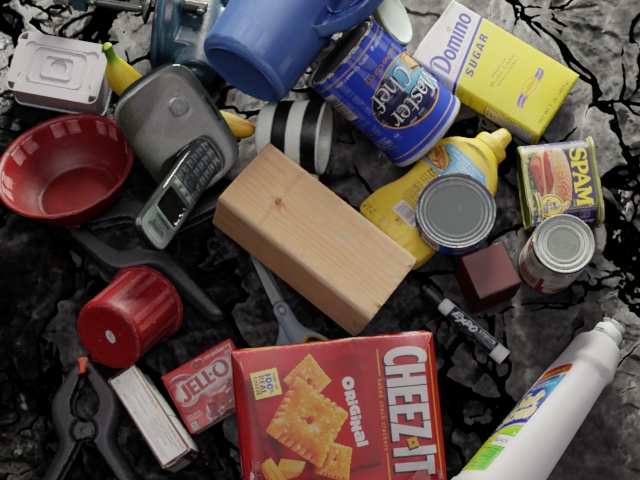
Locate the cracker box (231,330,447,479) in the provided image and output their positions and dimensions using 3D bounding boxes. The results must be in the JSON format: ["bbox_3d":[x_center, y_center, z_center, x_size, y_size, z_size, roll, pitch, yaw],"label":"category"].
[{"bbox_3d":[0.019,0.186,1.129,0.213,0.072,0.164,-5,88,-3],"label":"cracker box"}]

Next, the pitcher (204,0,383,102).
[{"bbox_3d":[-0.015,-0.274,1.185,0.145,0.149,0.242,35,74,-9],"label":"pitcher"}]

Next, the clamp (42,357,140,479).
[{"bbox_3d":[-0.263,0.217,1.166,0.120,0.039,0.171,-12,72,-7],"label":"clamp"}]

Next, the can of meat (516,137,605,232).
[{"bbox_3d":[0.271,-0.062,1.212,0.084,0.057,0.102,-6,75,3],"label":"can of meat"}]

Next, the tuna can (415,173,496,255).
[{"bbox_3d":[0.146,-0.027,1.154,0.086,0.034,0.086,-1,73,2],"label":"tuna can"}]

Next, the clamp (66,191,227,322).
[{"bbox_3d":[-0.182,-0.007,1.221,0.210,0.036,0.164,15,69,7],"label":"clamp"}]

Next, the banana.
[{"bbox_3d":[-0.172,-0.158,1.241,0.197,0.070,0.037,27,71,-10],"label":"banana"}]

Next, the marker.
[{"bbox_3d":[0.160,0.092,1.195,0.121,0.020,0.020,41,80,11],"label":"marker"}]

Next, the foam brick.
[{"bbox_3d":[0.185,0.042,1.177,0.053,0.078,0.051,-21,74,-5],"label":"foam brick"}]

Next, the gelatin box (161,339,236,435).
[{"bbox_3d":[-0.120,0.163,1.179,0.089,0.030,0.073,-29,77,-6],"label":"gelatin box"}]

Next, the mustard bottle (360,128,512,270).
[{"bbox_3d":[0.143,-0.061,1.214,0.191,0.058,0.096,-41,74,-8],"label":"mustard bottle"}]

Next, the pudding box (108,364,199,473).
[{"bbox_3d":[-0.177,0.192,1.143,0.039,0.090,0.113,-36,78,-8],"label":"pudding box"}]

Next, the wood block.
[{"bbox_3d":[-0.007,0.001,1.169,0.206,0.090,0.090,39,70,4],"label":"wood block"}]

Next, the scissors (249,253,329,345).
[{"bbox_3d":[-0.053,0.098,1.201,0.096,0.016,0.202,-40,78,-8],"label":"scissors"}]

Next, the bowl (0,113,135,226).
[{"bbox_3d":[-0.283,-0.069,1.213,0.162,0.055,0.162,-5,50,6],"label":"bowl"}]

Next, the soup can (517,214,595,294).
[{"bbox_3d":[0.257,0.016,1.168,0.068,0.102,0.068,-1,76,2],"label":"soup can"}]

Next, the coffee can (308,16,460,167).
[{"bbox_3d":[0.072,-0.165,1.193,0.140,0.103,0.102,40,79,-17],"label":"coffee can"}]

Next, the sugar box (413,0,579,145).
[{"bbox_3d":[0.203,-0.197,1.253,0.176,0.048,0.093,33,79,8],"label":"sugar box"}]

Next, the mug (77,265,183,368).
[{"bbox_3d":[-0.215,0.093,1.161,0.093,0.081,0.117,43,124,0],"label":"mug"}]

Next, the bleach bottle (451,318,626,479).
[{"bbox_3d":[0.242,0.187,1.138,0.068,0.103,0.250,41,73,-3],"label":"bleach bottle"}]
